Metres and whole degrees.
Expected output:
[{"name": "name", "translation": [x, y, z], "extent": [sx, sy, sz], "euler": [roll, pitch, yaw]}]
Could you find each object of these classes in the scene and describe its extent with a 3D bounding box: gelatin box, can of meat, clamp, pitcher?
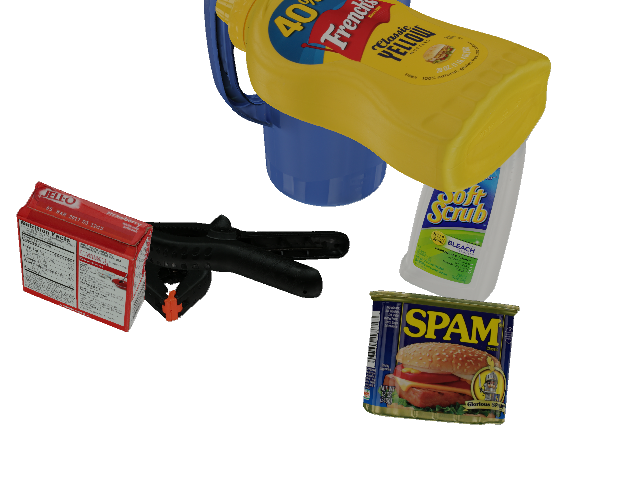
[{"name": "gelatin box", "translation": [-0.142, 0.011, 0.644], "extent": [0.073, 0.030, 0.089], "euler": [21, -36, 2]}, {"name": "can of meat", "translation": [0.082, 0.082, 0.740], "extent": [0.102, 0.084, 0.057], "euler": [7, -5, -12]}, {"name": "clamp", "translation": [-0.081, 0.010, 0.927], "extent": [0.210, 0.036, 0.164], "euler": [6, 12, 2]}, {"name": "pitcher", "translation": [-0.002, -0.147, 0.881], "extent": [0.149, 0.243, 0.145], "euler": [12, 42, 11]}, {"name": "clamp", "translation": [-0.147, 0.022, 1.150], "extent": [0.120, 0.039, 0.171], "euler": [-13, 38, -7]}]

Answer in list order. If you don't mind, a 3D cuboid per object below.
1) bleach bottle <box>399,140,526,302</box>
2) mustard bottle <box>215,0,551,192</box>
[{"name": "bleach bottle", "translation": [0.143, -0.060, 1.039], "extent": [0.103, 0.251, 0.068], "euler": [22, 39, 22]}, {"name": "mustard bottle", "translation": [0.018, -0.096, 0.570], "extent": [0.192, 0.058, 0.096], "euler": [29, 53, 29]}]
